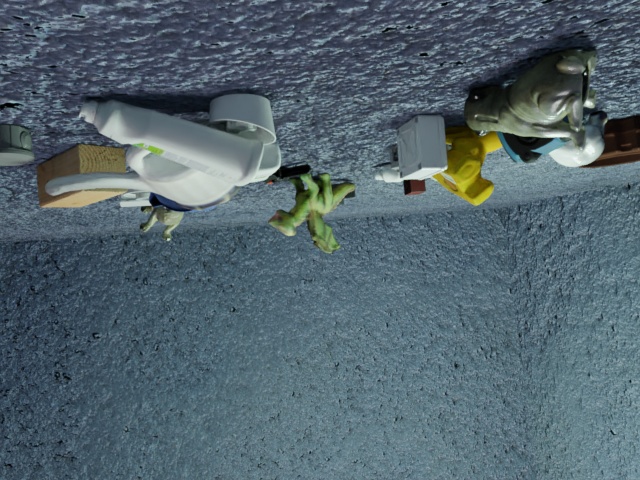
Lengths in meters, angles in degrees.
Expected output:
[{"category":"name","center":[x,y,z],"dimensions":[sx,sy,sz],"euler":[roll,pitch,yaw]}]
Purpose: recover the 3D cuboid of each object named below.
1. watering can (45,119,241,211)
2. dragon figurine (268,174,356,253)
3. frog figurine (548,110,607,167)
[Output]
[{"category":"watering can","center":[-0.273,-0.121,0.914],"dimensions":[0.347,0.105,0.221],"euler":[-19,160,4]},{"category":"dragon figurine","center":[0.005,-0.078,1.545],"dimensions":[0.121,0.245,0.411],"euler":[-16,169,41]},{"category":"frog figurine","center":[0.506,-0.204,1.087],"dimensions":[0.160,0.121,0.139],"euler":[-17,-162,-9]}]
